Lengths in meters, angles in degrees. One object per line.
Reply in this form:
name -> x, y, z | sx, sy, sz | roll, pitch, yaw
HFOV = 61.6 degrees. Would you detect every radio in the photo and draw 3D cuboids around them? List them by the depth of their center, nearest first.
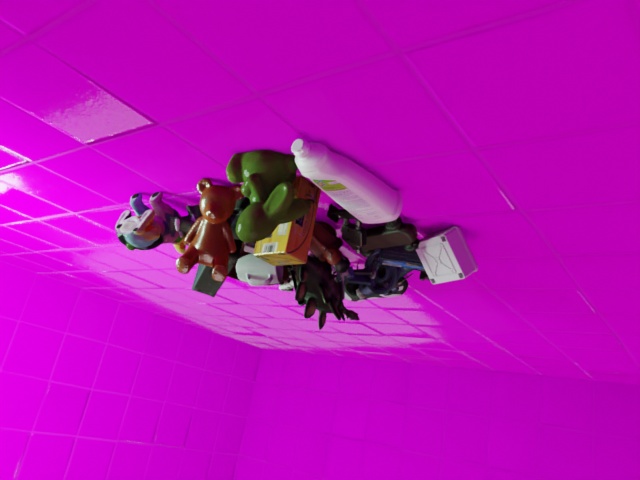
radio -> -0.270, 0.046, 1.424 | 0.073, 0.131, 0.229 | 19, 139, -15

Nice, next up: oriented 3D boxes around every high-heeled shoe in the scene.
high-heeled shoe -> 0.136, 0.129, 1.614 | 0.249, 0.086, 0.145 | 8, 157, -2

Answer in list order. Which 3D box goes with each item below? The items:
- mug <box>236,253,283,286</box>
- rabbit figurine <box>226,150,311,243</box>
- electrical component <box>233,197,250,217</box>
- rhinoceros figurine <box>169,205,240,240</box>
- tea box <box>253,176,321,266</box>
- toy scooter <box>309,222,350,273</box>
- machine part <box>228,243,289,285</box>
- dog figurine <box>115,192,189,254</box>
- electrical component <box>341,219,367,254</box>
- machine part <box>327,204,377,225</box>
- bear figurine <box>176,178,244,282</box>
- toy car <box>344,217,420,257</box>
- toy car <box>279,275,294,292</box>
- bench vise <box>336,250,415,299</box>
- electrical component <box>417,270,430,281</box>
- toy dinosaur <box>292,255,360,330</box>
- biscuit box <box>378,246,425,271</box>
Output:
mug -> -0.151, 0.077, 1.313 | 0.107, 0.110, 0.080 | -4, 128, 11
rabbit figurine -> -0.096, -0.072, 1.017 | 0.159, 0.170, 0.121 | 0, 159, 31
electrical component -> -0.137, -0.074, 1.228 | 0.119, 0.048, 0.074 | -3, 157, 40
rhinoceros figurine -> -0.265, -0.041, 1.300 | 0.190, 0.112, 0.073 | 5, 164, -6
tea box -> -0.066, -0.037, 1.103 | 0.098, 0.169, 0.068 | -4, 155, 40
toy scooter -> -0.003, -0.004, 1.246 | 0.135, 0.075, 0.184 | 42, -173, -27
machine part -> -0.207, 0.071, 1.627 | 0.201, 0.087, 0.201 | -1, 159, 31
dog figurine -> -0.394, -0.013, 1.367 | 0.109, 0.191, 0.219 | -7, 139, 28
electrical component -> 0.076, -0.014, 1.229 | 0.063, 0.021, 0.093 | 21, 130, 35
machine part -> 0.085, -0.059, 1.160 | 0.139, 0.039, 0.084 | 0, 163, 26
bear figurine -> -0.236, -0.027, 1.184 | 0.120, 0.132, 0.195 | 15, 117, -5
toy car -> 0.140, -0.009, 1.246 | 0.089, 0.053, 0.202 | 41, 149, -28
toy car -> -0.085, 0.115, 1.701 | 0.056, 0.073, 0.202 | 15, 161, -21
bench vise -> 0.129, 0.094, 1.417 | 0.240, 0.129, 0.224 | 4, 162, -39
electrical component -> 0.285, 0.076, 1.420 | 0.078, 0.045, 0.102 | 15, 161, -15
toy dinosaur -> -0.010, 0.103, 1.367 | 0.105, 0.199, 0.470 | -26, 133, 18
biscuit box -> 0.246, 0.038, 1.307 | 0.203, 0.063, 0.059 | 8, 161, 10
